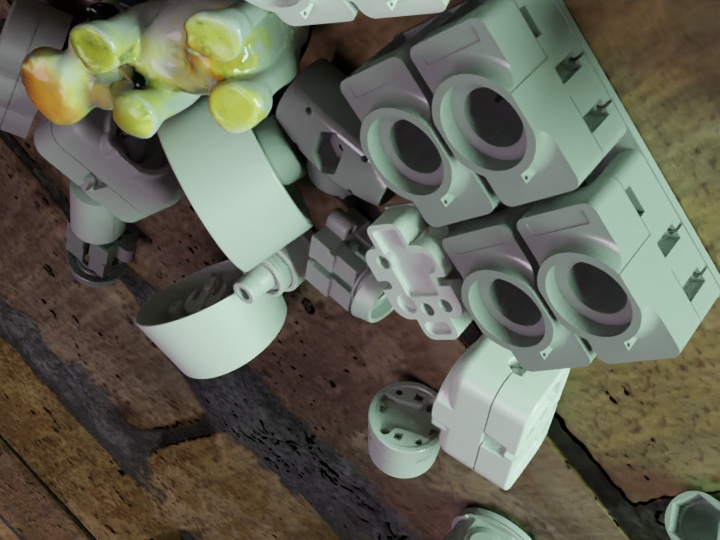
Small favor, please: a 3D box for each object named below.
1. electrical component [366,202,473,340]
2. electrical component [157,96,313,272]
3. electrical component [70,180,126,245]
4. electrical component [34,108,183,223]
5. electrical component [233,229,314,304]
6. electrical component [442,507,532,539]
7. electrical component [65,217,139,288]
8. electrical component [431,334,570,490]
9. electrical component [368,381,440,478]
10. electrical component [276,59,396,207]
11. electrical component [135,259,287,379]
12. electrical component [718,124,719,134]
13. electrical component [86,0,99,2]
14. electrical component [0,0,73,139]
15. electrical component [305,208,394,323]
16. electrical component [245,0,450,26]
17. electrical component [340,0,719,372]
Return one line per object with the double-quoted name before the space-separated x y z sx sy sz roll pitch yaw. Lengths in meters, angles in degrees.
"electrical component" 0.045 -0.009 0.602 0.058 0.057 0.078 -5 123 49
"electrical component" -0.067 -0.060 0.638 0.108 0.060 0.108 61 -176 -8
"electrical component" -0.199 -0.060 0.821 0.043 0.043 0.081 37 146 12
"electrical component" -0.161 -0.082 0.726 0.059 0.053 0.095 -18 131 42
"electrical component" -0.058 -0.003 0.714 0.043 0.062 0.043 28 143 23
"electrical component" 0.095 0.220 0.799 0.080 0.051 0.080 28 143 24
"electrical component" -0.213 -0.018 0.879 0.066 0.048 0.055 37 138 11
"electrical component" 0.084 0.083 0.661 0.059 0.053 0.095 31 144 20
"electrical component" 0.032 0.113 0.750 0.055 0.055 0.047 32 148 18
"electrical component" -0.008 -0.068 0.610 0.077 0.043 0.079 41 150 8
"electrical component" -0.104 0.028 0.765 0.099 0.099 0.064 4 135 45
"electrical component" 0.177 -0.057 0.402 0.058 0.078 0.057 46 126 0
"electrical component" -0.177 -0.196 0.662 0.061 0.035 0.035 44 146 6
"electrical component" -0.222 -0.134 0.760 0.074 0.052 0.138 20 155 -20
"electrical component" 0.000 0.000 0.672 0.055 0.048 0.066 41 147 20
"electrical component" -0.041 -0.182 0.447 0.105 0.060 0.186 7 154 43
"electrical component" 0.082 -0.038 0.529 0.105 0.060 0.186 -14 116 52
